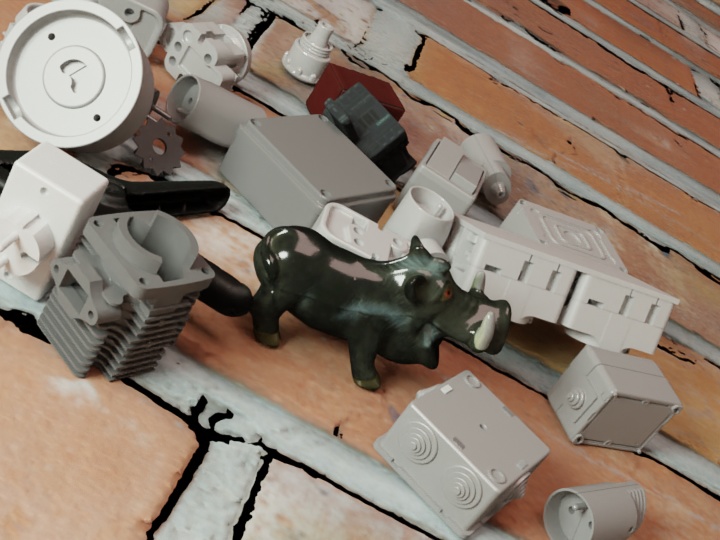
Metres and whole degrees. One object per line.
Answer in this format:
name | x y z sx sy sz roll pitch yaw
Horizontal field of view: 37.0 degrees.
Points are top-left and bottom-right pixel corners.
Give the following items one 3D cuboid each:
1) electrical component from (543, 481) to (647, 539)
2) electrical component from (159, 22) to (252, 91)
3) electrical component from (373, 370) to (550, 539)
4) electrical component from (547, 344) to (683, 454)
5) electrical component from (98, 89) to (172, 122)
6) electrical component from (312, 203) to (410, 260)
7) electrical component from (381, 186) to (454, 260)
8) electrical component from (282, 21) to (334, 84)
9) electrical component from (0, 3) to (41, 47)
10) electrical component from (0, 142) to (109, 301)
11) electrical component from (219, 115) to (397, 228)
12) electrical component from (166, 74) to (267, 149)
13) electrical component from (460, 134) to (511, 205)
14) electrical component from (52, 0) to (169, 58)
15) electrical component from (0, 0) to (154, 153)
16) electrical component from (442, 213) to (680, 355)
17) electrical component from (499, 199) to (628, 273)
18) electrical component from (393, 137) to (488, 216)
electrical component | 0.173 0.173 0.765 0.081 0.043 0.043 4 41 -41
electrical component | -0.137 -0.195 0.987 0.078 0.058 0.057 46 33 14
electrical component | 0.072 0.122 0.737 0.100 0.048 0.100 44 31 17
electrical component | 0.200 0.102 0.876 0.096 0.061 0.061 13 36 -31
electrical component | -0.189 -0.140 0.869 0.079 0.044 0.077 33 30 -1
electrical component | 0.000 0.000 0.833 0.095 0.059 0.053 28 30 -9
electrical component | 0.047 -0.015 0.882 0.043 0.077 0.079 7 40 -39
electrical component | -0.049 -0.227 1.114 0.048 0.062 0.048 24 31 -16
electrical component | -0.253 -0.176 0.848 0.066 0.055 0.048 42 31 14
electrical component | -0.201 -0.021 0.646 0.047 0.083 0.075 32 30 -3
electrical component | -0.043 -0.076 0.905 0.108 0.056 0.109 46 32 21
electrical component | -0.131 -0.139 0.920 0.077 0.043 0.079 20 11 -46
electrical component | 0.135 -0.103 1.130 0.043 0.043 0.081 16 34 -28
electrical component | -0.224 -0.237 0.967 0.095 0.053 0.059 23 31 -18
electrical component | -0.204 -0.138 0.793 0.108 0.108 0.060 37 0 6
electrical component | 0.159 0.014 0.919 0.186 0.060 0.105 18 9 -18
electrical component | 0.189 -0.011 1.034 0.113 0.057 0.078 17 34 -27
electrical component | 0.078 -0.078 1.020 0.062 0.061 0.096 33 30 -1
